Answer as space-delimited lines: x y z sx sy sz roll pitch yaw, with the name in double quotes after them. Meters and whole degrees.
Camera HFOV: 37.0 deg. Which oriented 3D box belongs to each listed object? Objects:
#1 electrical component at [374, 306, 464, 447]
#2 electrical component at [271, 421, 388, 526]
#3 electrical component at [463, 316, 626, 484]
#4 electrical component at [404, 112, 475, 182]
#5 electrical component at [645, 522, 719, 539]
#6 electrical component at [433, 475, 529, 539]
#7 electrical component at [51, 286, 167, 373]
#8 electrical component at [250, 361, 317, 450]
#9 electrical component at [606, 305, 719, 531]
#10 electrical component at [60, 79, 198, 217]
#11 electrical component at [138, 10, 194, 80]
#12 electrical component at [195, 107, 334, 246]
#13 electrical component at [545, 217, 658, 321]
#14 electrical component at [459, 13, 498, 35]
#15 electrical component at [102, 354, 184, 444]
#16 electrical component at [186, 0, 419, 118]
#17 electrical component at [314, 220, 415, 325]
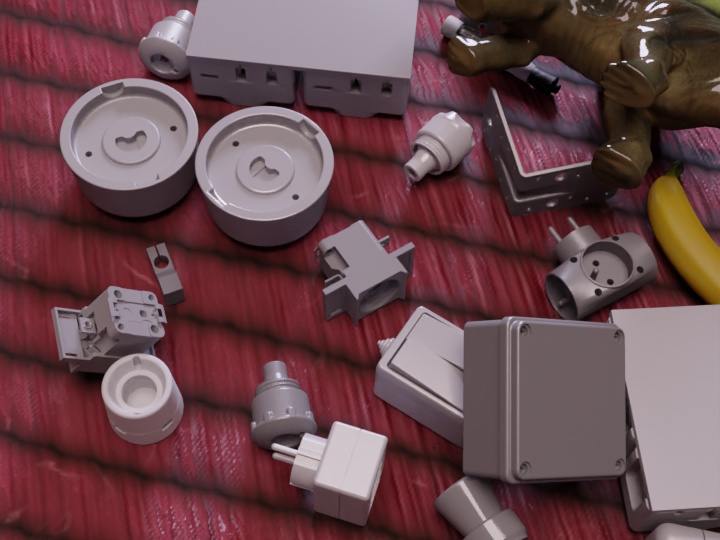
0.054 0.073 0.788 0.096 0.061 0.061 30 64 14 "electrical component"
-0.025 0.137 0.748 0.077 0.065 0.047 16 62 7 "electrical component"
0.128 0.090 0.743 0.109 0.056 0.108 5 82 -34 "electrical component"
0.063 -0.099 0.894 0.043 0.043 0.062 39 68 17 "electrical component"
0.214 0.221 0.717 0.059 0.053 0.095 11 61 4 "electrical component"
0.084 0.173 0.744 0.045 0.045 0.055 -29 66 -16 "electrical component"
-0.179 0.044 0.786 0.081 0.064 0.042 11 51 -45 "electrical component"
-0.058 0.097 0.782 0.048 0.048 0.062 -8 56 -6 "electrical component"
0.230 0.107 0.776 0.089 0.061 0.150 -3 61 -4 "electrical component"
-0.182 -0.094 0.871 0.108 0.060 0.108 1 61 -2 "electrical component"
-0.163 -0.201 0.941 0.048 0.048 0.062 14 55 5 "electrical component"
-0.075 -0.070 0.862 0.108 0.060 0.108 1 61 -2 "electrical component"
0.179 -0.008 0.848 0.077 0.044 0.079 -26 65 -16 "electrical component"
0.118 -0.247 0.970 0.066 0.055 0.048 18 62 7 "electrical component"
-0.158 0.092 0.778 0.055 0.047 0.055 1 61 -2 "electrical component"
-0.047 -0.198 0.934 0.186 0.060 0.105 6 61 1 "electrical component"
0.000 0.000 0.838 0.081 0.042 0.063 -28 62 -17 "electrical component"
